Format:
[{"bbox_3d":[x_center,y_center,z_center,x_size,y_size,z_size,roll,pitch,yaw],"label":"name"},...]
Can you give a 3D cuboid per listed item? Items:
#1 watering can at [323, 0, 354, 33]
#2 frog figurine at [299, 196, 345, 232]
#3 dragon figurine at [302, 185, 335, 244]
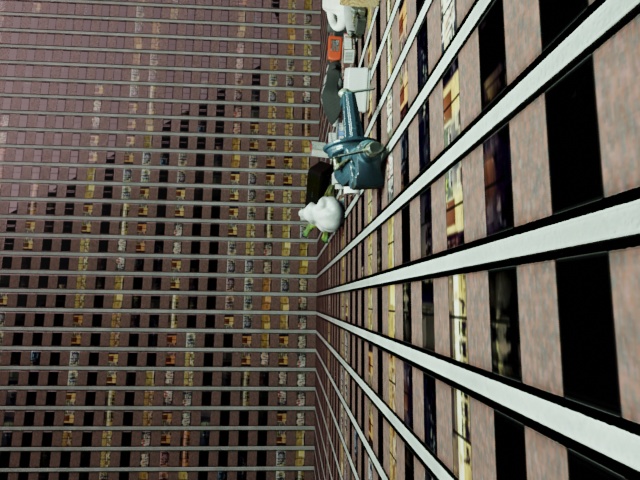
[{"bbox_3d":[0.070,-0.740,1.548,0.355,0.104,0.219,-112,22,-57],"label":"watering can"},{"bbox_3d":[0.006,-0.092,1.823,0.134,0.159,0.126,95,174,-45],"label":"frog figurine"},{"bbox_3d":[0.029,-0.132,2.234,0.418,0.122,0.238,-73,5,-66],"label":"dragon figurine"}]
